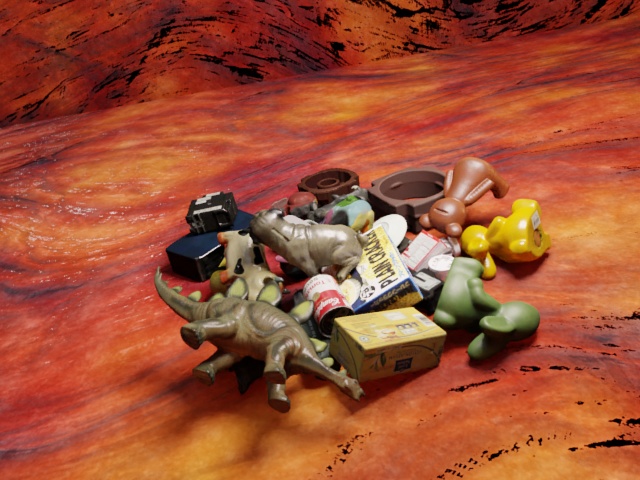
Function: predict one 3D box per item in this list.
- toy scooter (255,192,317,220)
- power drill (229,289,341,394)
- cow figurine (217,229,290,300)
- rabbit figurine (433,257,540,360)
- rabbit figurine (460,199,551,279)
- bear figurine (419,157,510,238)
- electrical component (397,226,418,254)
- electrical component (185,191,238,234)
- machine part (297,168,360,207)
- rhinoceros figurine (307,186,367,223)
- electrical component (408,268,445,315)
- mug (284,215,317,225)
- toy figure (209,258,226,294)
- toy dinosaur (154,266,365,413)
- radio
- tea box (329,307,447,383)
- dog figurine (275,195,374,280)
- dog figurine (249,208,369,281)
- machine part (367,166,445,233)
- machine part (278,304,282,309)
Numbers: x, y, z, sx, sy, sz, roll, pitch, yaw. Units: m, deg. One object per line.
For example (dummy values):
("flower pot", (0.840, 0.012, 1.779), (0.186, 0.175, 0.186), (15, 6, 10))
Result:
("toy scooter", (-0.078, -0.070, 1.401), (0.184, 0.075, 0.135), (-22, 18, -16))
("power drill", (-0.074, 0.186, 0.981), (0.207, 0.085, 0.232), (-14, 31, -19))
("cow figurine", (-0.135, 0.062, 1.086), (0.127, 0.085, 0.195), (-16, 55, 5))
("rabbit figurine", (0.290, 0.122, 0.920), (0.170, 0.121, 0.159), (17, 35, 16))
("rabbit figurine", (0.369, 0.009, 1.117), (0.173, 0.121, 0.162), (-1, 38, 46))
("bear figurine", (0.320, -0.082, 1.200), (0.120, 0.131, 0.196), (18, 77, 43))
("electrical component", (0.182, 0.007, 1.221), (0.078, 0.045, 0.102), (-17, 30, -13))
("electrical component", (-0.270, -0.073, 1.360), (0.115, 0.058, 0.134), (-9, 27, 4))
("machine part", (0.026, -0.150, 1.538), (0.179, 0.056, 0.179), (-9, 28, 5))
("rhinoceros figurine", (0.057, -0.076, 1.393), (0.190, 0.073, 0.112), (-29, 24, -25))
("electrical component", (0.195, 0.093, 1.065), (0.075, 0.047, 0.119), (-31, 34, -31))
("mug", (-0.038, -0.008, 1.301), (0.107, 0.080, 0.109), (29, 39, 34))
("toy figure", (-0.190, 0.065, 1.219), (0.089, 0.082, 0.180), (-16, 32, 16))
("toy dinosaur", (-0.133, 0.147, 0.891), (0.472, 0.104, 0.198), (20, 33, 21))
("radio", (-0.255, 0.009, 1.347), (0.131, 0.073, 0.229), (17, 42, 39))
("tea box", (0.112, 0.170, 0.890), (0.169, 0.068, 0.098), (-4, 23, -28))
("dog figurine", (-0.002, -0.004, 1.184), (0.219, 0.191, 0.109), (-5, 33, -21))
("dog figurine", (-0.022, -0.009, 1.042), (0.172, 0.190, 0.121), (-39, 27, 12))
("machine part", (0.238, -0.104, 1.355), (0.201, 0.087, 0.201), (-21, 32, -20))
("machine part", (-0.144, 0.151, 1.097), (0.139, 0.039, 0.084), (-14, 38, -9))
